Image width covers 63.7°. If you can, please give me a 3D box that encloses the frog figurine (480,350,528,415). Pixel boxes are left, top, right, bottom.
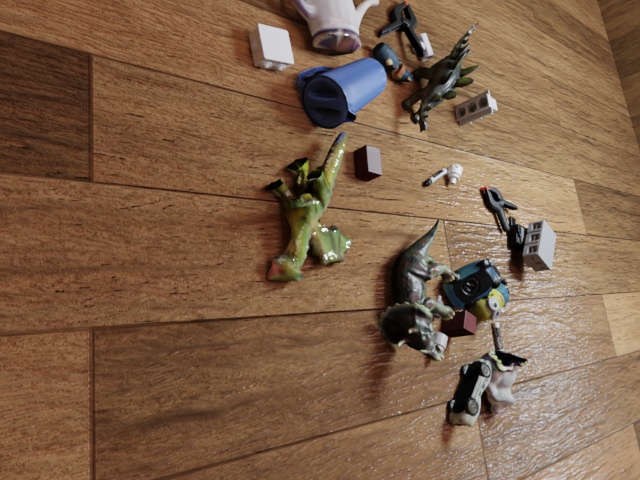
[{"bbox_3d":[0.498,0.396,1.444,0.138,0.123,0.157,-15,122,-51],"label":"frog figurine"}]

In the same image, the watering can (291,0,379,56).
[{"bbox_3d":[0.061,-0.606,1.391,0.349,0.103,0.226,-6,81,-41],"label":"watering can"}]

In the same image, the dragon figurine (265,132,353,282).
[{"bbox_3d":[0.004,-0.059,1.181,0.418,0.122,0.238,-47,124,-38],"label":"dragon figurine"}]
